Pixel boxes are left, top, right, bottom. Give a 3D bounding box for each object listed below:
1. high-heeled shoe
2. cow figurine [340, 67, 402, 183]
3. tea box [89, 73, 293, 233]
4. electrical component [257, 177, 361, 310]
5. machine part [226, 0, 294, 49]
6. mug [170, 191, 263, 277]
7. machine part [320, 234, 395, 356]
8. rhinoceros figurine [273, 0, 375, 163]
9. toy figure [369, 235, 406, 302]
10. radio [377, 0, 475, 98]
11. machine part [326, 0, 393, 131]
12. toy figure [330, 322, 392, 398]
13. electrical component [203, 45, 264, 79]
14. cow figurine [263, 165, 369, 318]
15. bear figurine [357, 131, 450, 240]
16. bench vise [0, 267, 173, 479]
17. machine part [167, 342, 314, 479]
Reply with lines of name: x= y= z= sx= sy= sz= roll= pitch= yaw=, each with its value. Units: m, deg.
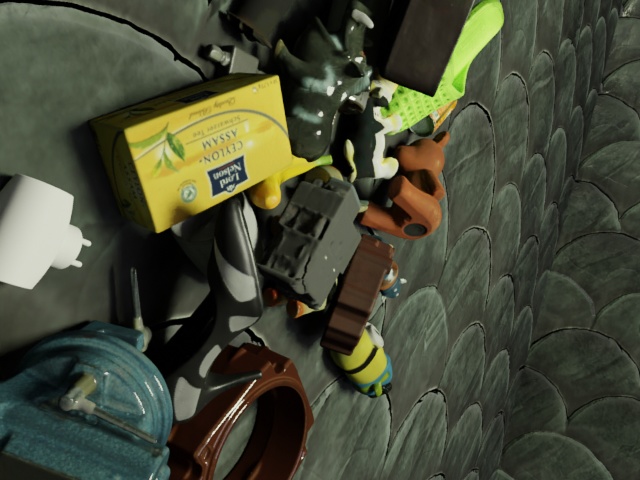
high-heeled shoe: x=-0.128 y=0.075 z=0.502 sx=0.145 sy=0.086 sz=0.248 roll=-7 pitch=122 yaw=-12
cow figurine: x=0.067 y=-0.168 z=0.777 sx=0.098 sy=0.068 sz=0.167 roll=-12 pitch=110 yaw=-48
tea box: x=-0.112 y=-0.089 z=0.506 sx=0.169 sy=0.068 sz=0.098 roll=-35 pitch=129 yaw=-36
electrical component: x=-0.003 y=0.000 z=0.587 sx=0.134 sy=0.058 sz=0.114 roll=-61 pitch=160 yaw=-12
machine part: x=-0.050 y=-0.274 z=0.562 sx=0.039 sy=0.084 sz=0.138 roll=-161 pitch=-86 yaw=-88
mug: x=-0.101 y=-0.005 z=0.576 sx=0.107 sy=0.081 sz=0.110 roll=73 pitch=14 yaw=-46
machine part: x=0.053 y=0.082 z=0.782 sx=0.179 sy=0.056 sz=0.179 roll=21 pitch=91 yaw=-86
rhinoceros figurine: x=0.002 y=-0.184 z=0.611 sx=0.073 sy=0.112 sz=0.190 roll=56 pitch=56 yaw=-80
toy figure: x=0.105 y=0.049 z=0.915 sx=0.154 sy=0.064 sz=0.058 roll=62 pitch=13 yaw=-51
radio: x=0.128 y=-0.273 z=0.686 sx=0.230 sy=0.073 sz=0.131 roll=-82 pitch=-167 yaw=-64
machine part: x=0.041 y=-0.255 z=0.694 sx=0.079 sy=0.079 sz=0.243 roll=19 pitch=86 yaw=-57
toy figure: x=0.074 y=0.207 z=0.902 sx=0.089 sy=0.082 sz=0.179 roll=-55 pitch=144 yaw=-34
electrical component: x=-0.091 y=-0.169 z=0.573 sx=0.094 sy=0.021 sz=0.063 roll=11 pitch=92 yaw=-58
cow figurine: x=-0.001 y=-0.002 z=0.711 sx=0.127 sy=0.086 sz=0.194 roll=0 pitch=98 yaw=-51
bear figurine: x=0.147 y=-0.104 z=0.884 sx=0.132 sy=0.120 sz=0.196 roll=24 pitch=57 yaw=-26
bench vise: x=-0.201 y=0.111 z=0.397 sx=0.241 sy=0.224 sz=0.128 roll=-71 pitch=170 yaw=-76
machine part: x=-0.099 y=0.244 z=0.647 sx=0.201 sy=0.087 sz=0.200 roll=-50 pitch=138 yaw=-38
